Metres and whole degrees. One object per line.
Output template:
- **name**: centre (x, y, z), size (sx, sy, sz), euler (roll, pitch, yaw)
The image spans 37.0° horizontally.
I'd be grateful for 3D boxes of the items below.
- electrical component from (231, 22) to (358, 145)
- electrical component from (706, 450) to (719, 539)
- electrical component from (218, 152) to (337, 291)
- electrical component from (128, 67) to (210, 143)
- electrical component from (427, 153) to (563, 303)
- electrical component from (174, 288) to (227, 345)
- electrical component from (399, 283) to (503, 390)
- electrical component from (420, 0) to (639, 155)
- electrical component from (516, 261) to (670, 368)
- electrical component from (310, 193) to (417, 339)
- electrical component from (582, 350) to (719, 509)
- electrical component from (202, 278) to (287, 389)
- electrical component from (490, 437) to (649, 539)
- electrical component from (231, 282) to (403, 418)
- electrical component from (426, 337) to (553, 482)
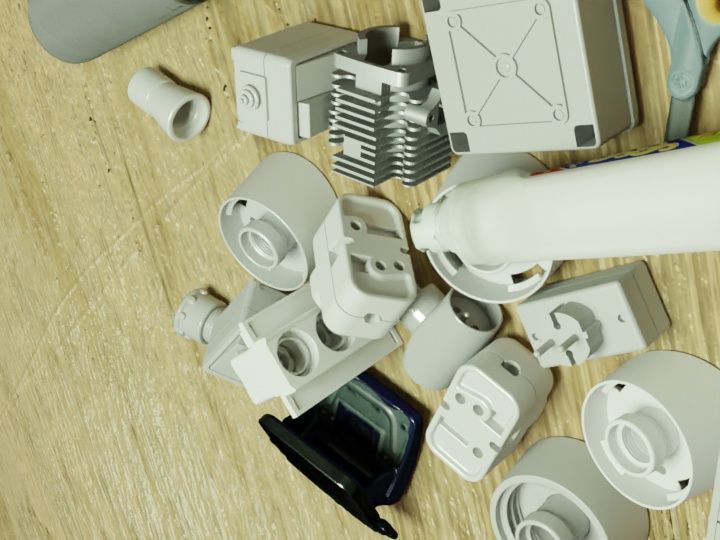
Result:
- **electrical component**: centre (-0.043, -0.128, 0.748), size (0.061, 0.096, 0.061), euler (20, 125, 33)
- **electrical component**: centre (0.250, 0.085, 0.587), size (0.060, 0.105, 0.186), euler (22, 126, 39)
- **electrical component**: centre (-0.063, -0.036, 0.859), size (0.099, 0.064, 0.099), euler (27, 141, 24)
- **electrical component**: centre (-0.161, -0.140, 0.892), size (0.065, 0.044, 0.044), euler (37, 133, 28)
- **electrical component**: centre (0.092, -0.029, 0.721), size (0.099, 0.064, 0.099), euler (14, 124, 21)
- **electrical component**: centre (-0.132, 0.048, 0.966), size (0.062, 0.048, 0.048), euler (25, 128, 22)
- **electrical component**: centre (0.055, 0.037, 0.787), size (0.079, 0.044, 0.077), euler (46, 135, 13)
- **electrical component**: centre (0.102, -0.128, 0.645), size (0.109, 0.056, 0.108), euler (3, 114, 42)
- **electrical component**: centre (0.139, 0.037, 0.687), size (0.083, 0.076, 0.047), euler (-18, 100, 46)
- **electrical component**: centre (0.000, 0.000, 0.785), size (0.059, 0.054, 0.095), euler (125, 145, -44)
- **electrical component**: centre (0.196, 0.104, 0.699), size (0.099, 0.064, 0.099), euler (35, 136, 42)
- **electrical component**: centre (-0.089, 0.064, 0.905), size (0.062, 0.061, 0.096), euler (26, 139, -18)
- **electrical component**: centre (0.144, 0.182, 0.773), size (0.108, 0.060, 0.108), euler (21, 125, 33)
- **electrical component**: centre (-0.034, 0.053, 0.822), size (0.063, 0.121, 0.078), euler (-30, 91, 50)
- **electrical component**: centre (0.095, 0.098, 0.773), size (0.054, 0.059, 0.095), euler (39, 133, 20)
